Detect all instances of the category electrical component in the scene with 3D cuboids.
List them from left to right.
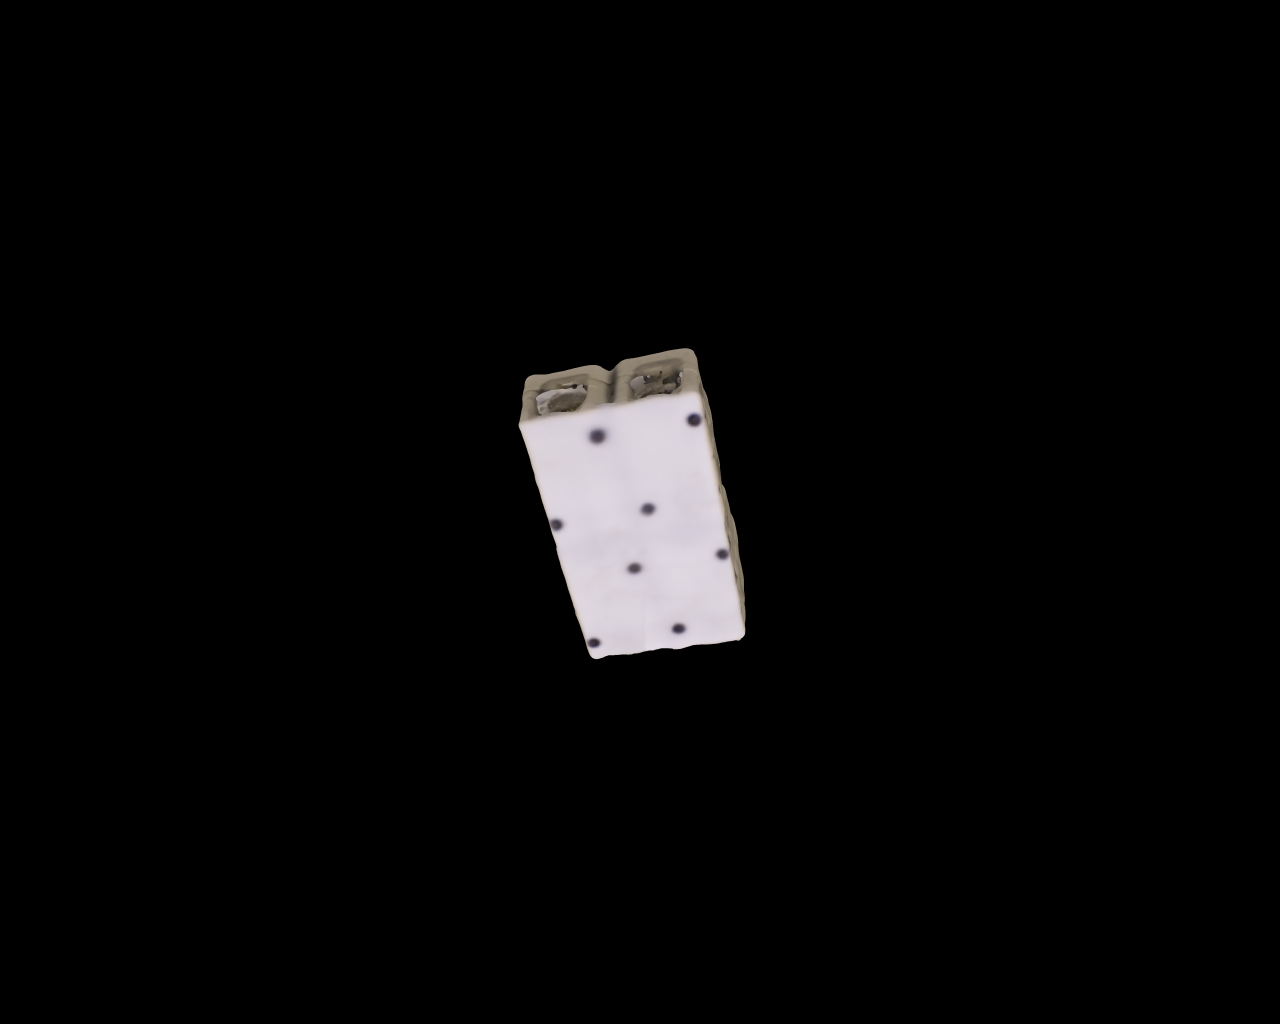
[{"bbox_3d":[0.001,-0.003,0.650,0.105,0.186,0.060,-9,36,7],"label":"electrical component"}]
